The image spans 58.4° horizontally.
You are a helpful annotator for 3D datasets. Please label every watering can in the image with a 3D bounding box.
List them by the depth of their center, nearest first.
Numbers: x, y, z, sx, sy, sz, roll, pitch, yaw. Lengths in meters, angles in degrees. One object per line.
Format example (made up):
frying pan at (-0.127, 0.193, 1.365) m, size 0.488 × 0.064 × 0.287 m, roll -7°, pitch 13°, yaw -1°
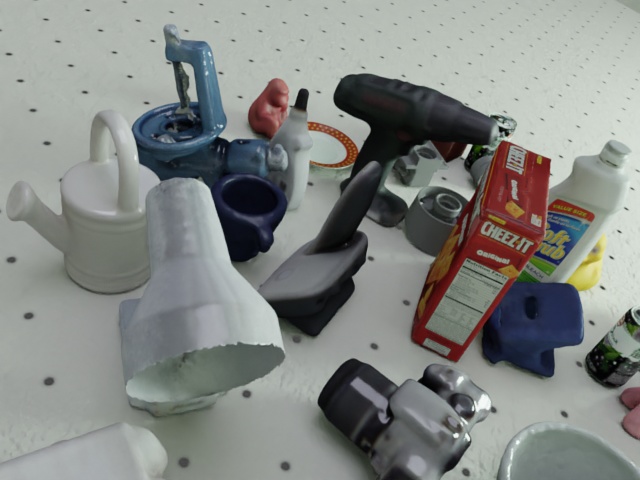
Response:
watering can at (-0.222, -0.040, 0.593) m, size 0.100 × 0.194 × 0.173 m, roll 35°, pitch 43°, yaw 18°

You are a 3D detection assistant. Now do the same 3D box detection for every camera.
camera at (0.078, 0.164, 0.555) m, size 0.136 × 0.101 × 0.143 m, roll 36°, pitch 43°, yaw 19°

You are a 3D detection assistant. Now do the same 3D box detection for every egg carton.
egg carton at (-0.183, 0.205, 0.432) m, size 0.151 × 0.069 × 0.107 m, roll -13°, pitch 50°, yaw -32°

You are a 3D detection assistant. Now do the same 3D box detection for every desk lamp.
desk lamp at (-0.119, 0.067, 0.499) m, size 0.118 × 0.213 × 0.202 m, roll -4°, pitch 45°, yaw -25°

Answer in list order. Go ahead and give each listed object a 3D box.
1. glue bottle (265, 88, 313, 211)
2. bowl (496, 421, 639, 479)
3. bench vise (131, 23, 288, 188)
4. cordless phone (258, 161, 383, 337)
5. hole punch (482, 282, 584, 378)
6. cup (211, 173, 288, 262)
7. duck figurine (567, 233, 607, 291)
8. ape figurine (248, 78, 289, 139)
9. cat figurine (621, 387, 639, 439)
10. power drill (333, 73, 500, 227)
glue bottle at (-0.039, -0.126, 0.776) m, size 0.037 × 0.173 × 0.078 m, roll -22°, pitch 55°, yaw -38°
bowl at (0.230, 0.260, 0.528) m, size 0.167 × 0.075 × 0.167 m, roll 11°, pitch 41°, yaw -10°
bench vise at (-0.140, -0.157, 0.735) m, size 0.208 × 0.220 × 0.121 m, roll 5°, pitch 42°, yaw -16°
cordless phone at (0.006, 0.002, 0.641) m, size 0.094 × 0.185 × 0.148 m, roll 28°, pitch 41°, yaw 10°
hole punch at (0.259, 0.099, 0.705) m, size 0.101 × 0.091 × 0.109 m, roll 20°, pitch 40°, yaw 1°
cup at (-0.087, -0.011, 0.689) m, size 0.092 × 0.095 × 0.117 m, roll -7°, pitch 47°, yaw -27°
duck figurine at (0.391, 0.021, 0.847) m, size 0.105 × 0.086 × 0.077 m, roll -17°, pitch 52°, yaw -35°
ape figurine at (-0.075, -0.216, 0.924) m, size 0.076 × 0.092 × 0.078 m, roll 33°, pitch 42°, yaw 16°
cat figurine at (0.433, 0.188, 0.653) m, size 0.128 × 0.118 × 0.067 m, roll 20°, pitch 40°, yaw 2°
power drill at (0.111, -0.127, 0.808) m, size 0.229 × 0.208 × 0.076 m, roll 32°, pitch 42°, yaw 15°
